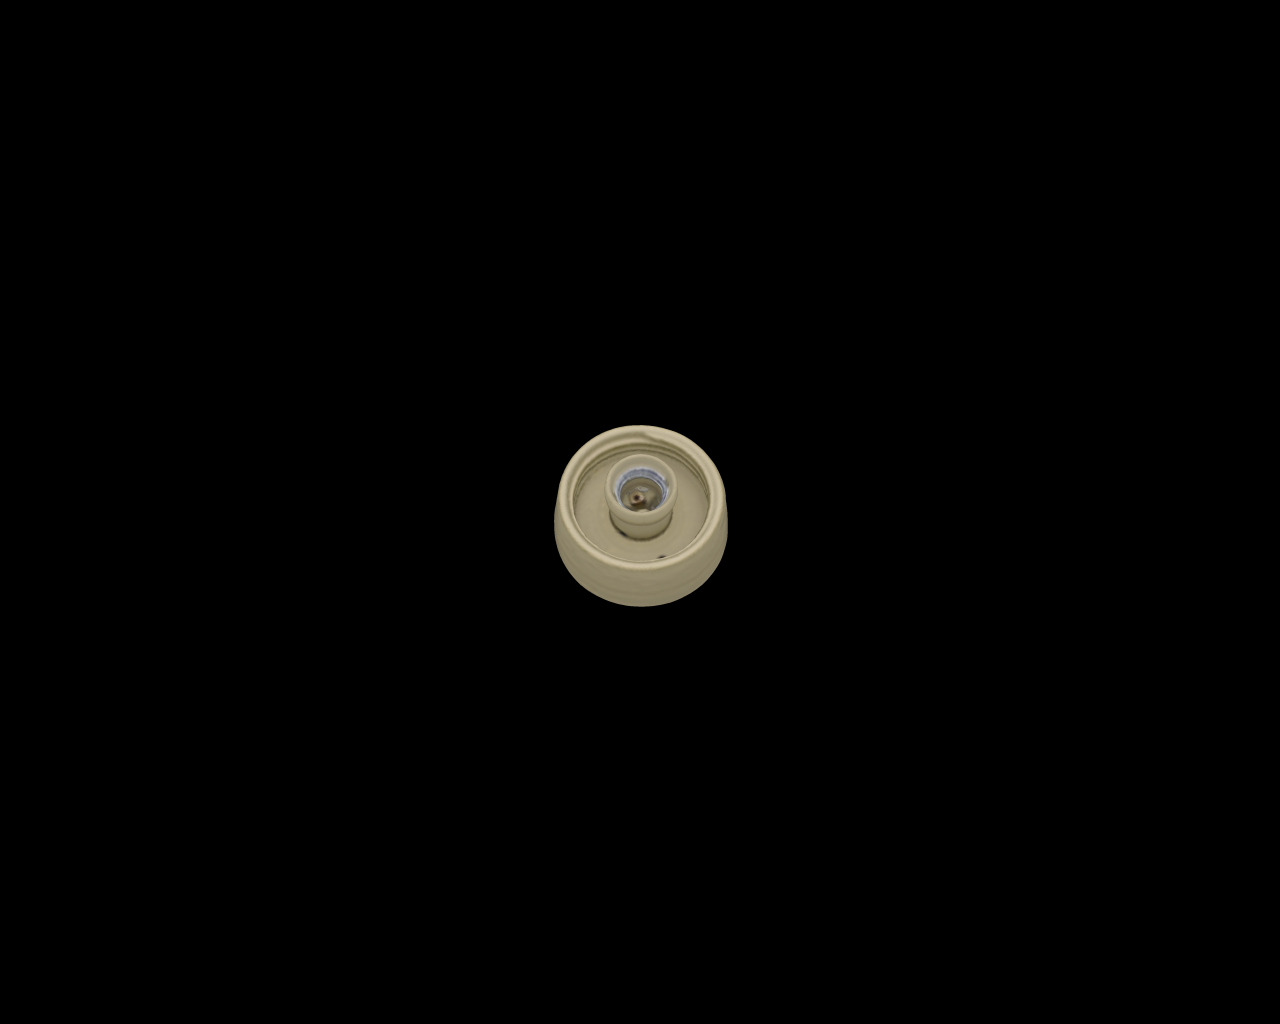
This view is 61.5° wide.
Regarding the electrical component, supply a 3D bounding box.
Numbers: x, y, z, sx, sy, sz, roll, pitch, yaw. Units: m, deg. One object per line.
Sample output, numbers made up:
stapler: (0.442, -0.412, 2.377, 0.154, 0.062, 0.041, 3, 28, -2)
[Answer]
electrical component: (0.001, -0.003, 0.650, 0.108, 0.108, 0.060, 0, -27, 0)
